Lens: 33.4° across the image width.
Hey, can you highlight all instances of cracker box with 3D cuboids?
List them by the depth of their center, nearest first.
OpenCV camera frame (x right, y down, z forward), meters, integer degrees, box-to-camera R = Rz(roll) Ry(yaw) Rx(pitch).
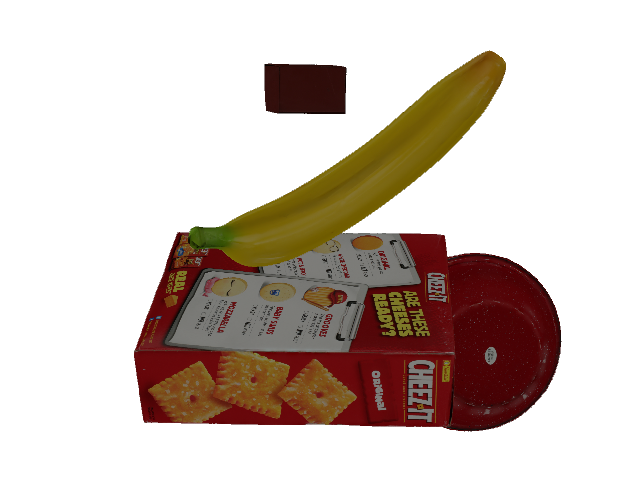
[{"bbox_3d":[-0.013,0.062,0.780,0.214,0.072,0.164,1,30,4],"label":"cracker box"}]

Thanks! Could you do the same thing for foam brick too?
[{"bbox_3d":[-0.016,-0.162,1.145,0.078,0.051,0.053,-2,12,-19],"label":"foam brick"}]

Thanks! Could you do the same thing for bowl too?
[{"bbox_3d":[0.139,0.094,0.924,0.162,0.162,0.055,0,6,-6],"label":"bowl"}]

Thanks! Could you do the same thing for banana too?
[{"bbox_3d":[0.022,-0.036,0.602,0.198,0.037,0.069,-33,-13,-1],"label":"banana"}]
